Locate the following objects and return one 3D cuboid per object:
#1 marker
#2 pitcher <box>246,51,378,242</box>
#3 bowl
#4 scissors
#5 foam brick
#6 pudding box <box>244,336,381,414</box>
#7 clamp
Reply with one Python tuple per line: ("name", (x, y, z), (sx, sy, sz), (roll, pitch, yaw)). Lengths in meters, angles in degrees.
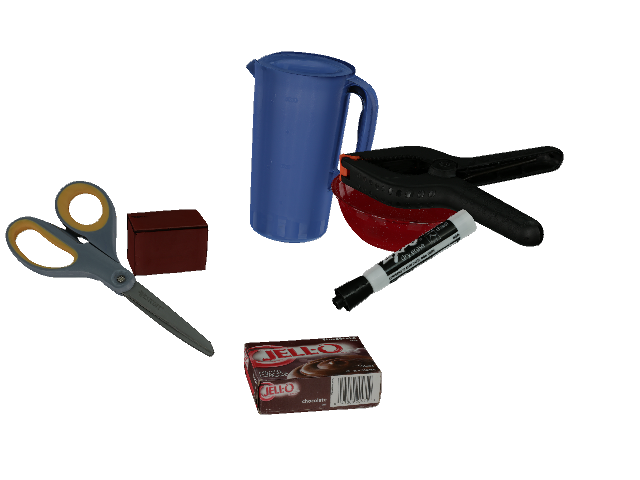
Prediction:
("marker", (0.060, 0.015, 0.778), (0.121, 0.020, 0.020), (-32, 8, -13))
("pitcher", (-0.022, -0.122, 1.424), (0.144, 0.243, 0.149), (-3, 24, -22))
("bowl", (0.089, -0.030, 1.195), (0.162, 0.055, 0.162), (6, 25, -3))
("scissors", (-0.152, 0.014, 0.836), (0.202, 0.096, 0.016), (21, -26, 15))
("foam brick", (-0.161, 0.001, 1.120), (0.078, 0.051, 0.053), (-4, 23, -17))
("pudding box", (-0.009, 0.121, 0.971), (0.113, 0.039, 0.090), (-1, 17, -12))
("clamp", (0.123, -0.059, 0.996), (0.210, 0.036, 0.164), (12, 33, 21))
